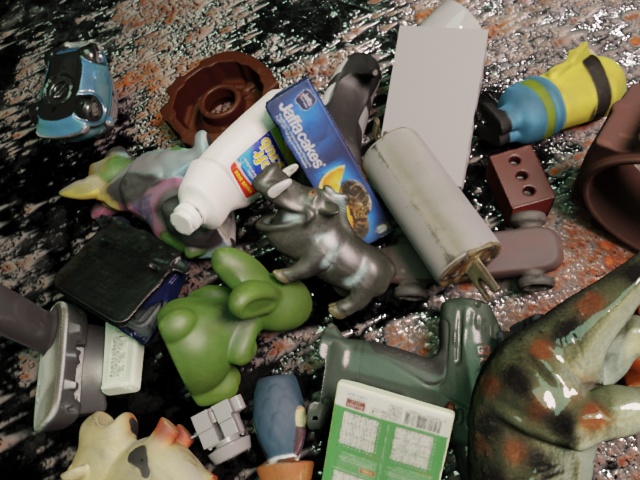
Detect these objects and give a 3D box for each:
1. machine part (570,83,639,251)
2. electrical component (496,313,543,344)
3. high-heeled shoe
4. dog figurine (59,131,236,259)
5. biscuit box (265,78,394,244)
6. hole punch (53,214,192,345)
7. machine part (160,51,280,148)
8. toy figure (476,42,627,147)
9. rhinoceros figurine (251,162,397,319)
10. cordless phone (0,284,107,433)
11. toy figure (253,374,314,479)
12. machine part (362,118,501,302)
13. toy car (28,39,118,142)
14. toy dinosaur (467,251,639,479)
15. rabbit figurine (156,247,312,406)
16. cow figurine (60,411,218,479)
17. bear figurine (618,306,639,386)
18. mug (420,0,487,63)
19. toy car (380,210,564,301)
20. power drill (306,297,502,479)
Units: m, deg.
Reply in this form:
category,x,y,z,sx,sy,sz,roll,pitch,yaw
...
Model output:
category,x,y,z,sx,sy,sz,roll,pitch,yaw
machine part,0.363,-0.049,0.522,0.201,0.201,0.087,32,77,23
electrical component,0.222,0.115,0.536,0.119,0.047,0.075,1,63,-17
high-heeled shoe,0.017,-0.138,0.731,0.086,0.145,0.248,25,96,-16
dog figurine,-0.228,-0.048,0.711,0.219,0.108,0.191,-12,66,11
biscuit box,0.012,-0.087,0.627,0.059,0.063,0.202,-30,106,8
hole punch,-0.227,0.050,0.639,0.142,0.092,0.116,26,62,18
machine part,-0.141,-0.193,0.786,0.179,0.056,0.179,-5,63,10
toy figure,0.288,-0.167,0.666,0.180,0.082,0.089,-27,81,-10
rhinoceros figurine,-0.001,-0.002,0.586,0.190,0.073,0.112,42,115,-9
cordless phone,-0.317,0.130,0.598,0.089,0.184,0.146,-9,63,3
toy figure,-0.038,0.221,0.563,0.058,0.064,0.154,4,65,-27
machine part,0.116,-0.038,0.583,0.079,0.079,0.243,-29,63,-2
toy car,-0.360,-0.214,0.816,0.109,0.103,0.161,-2,75,15
toy dinosaur,0.183,0.159,0.431,0.192,0.131,0.404,9,84,12
rabbit figurine,-0.092,0.078,0.607,0.170,0.158,0.121,-23,51,-16
cow figurine,-0.187,0.256,0.568,0.195,0.085,0.127,36,71,24
bear figurine,0.381,0.110,0.490,0.196,0.132,0.120,11,96,21
mug,0.167,-0.254,0.739,0.107,0.080,0.110,-41,68,4
toy car,0.168,0.021,0.613,0.202,0.053,0.089,-8,71,18
power drill,0.093,0.170,0.546,0.207,0.086,0.232,2,74,18
